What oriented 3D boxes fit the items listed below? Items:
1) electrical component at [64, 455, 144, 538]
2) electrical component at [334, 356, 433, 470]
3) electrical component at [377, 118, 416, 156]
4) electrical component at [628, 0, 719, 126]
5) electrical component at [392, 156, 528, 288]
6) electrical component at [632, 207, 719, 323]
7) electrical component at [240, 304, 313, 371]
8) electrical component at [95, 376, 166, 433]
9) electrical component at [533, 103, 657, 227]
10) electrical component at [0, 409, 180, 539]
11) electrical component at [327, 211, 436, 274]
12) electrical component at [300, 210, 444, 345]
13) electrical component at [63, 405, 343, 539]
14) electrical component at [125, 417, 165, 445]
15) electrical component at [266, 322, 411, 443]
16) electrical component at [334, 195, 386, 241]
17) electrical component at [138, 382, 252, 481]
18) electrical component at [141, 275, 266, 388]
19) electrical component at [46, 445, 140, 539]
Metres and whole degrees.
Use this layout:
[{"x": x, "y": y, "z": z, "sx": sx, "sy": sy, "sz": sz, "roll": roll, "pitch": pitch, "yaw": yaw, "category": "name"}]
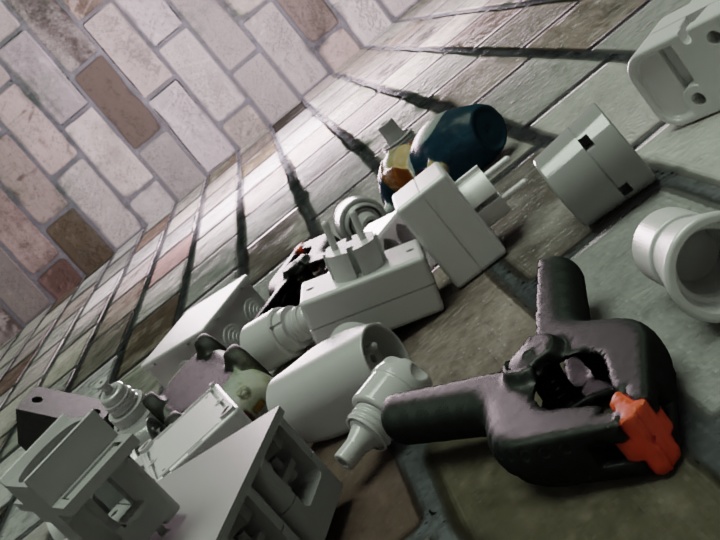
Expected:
[{"x": -0.136, "y": 0.151, "z": 0.667, "sx": 0.077, "sy": 0.044, "sz": 0.079, "roll": -47, "pitch": 16, "yaw": -29, "category": "electrical component"}, {"x": 0.010, "y": 0.075, "z": 0.546, "sx": 0.061, "sy": 0.035, "sz": 0.035, "roll": -49, "pitch": 16, "yaw": -26, "category": "electrical component"}, {"x": 0.042, "y": -0.114, "z": 1.010, "sx": 0.043, "sy": 0.062, "sz": 0.043, "roll": -37, "pitch": 13, "yaw": 10, "category": "electrical component"}, {"x": 0.213, "y": -0.132, "z": 0.626, "sx": 0.095, "sy": 0.053, "sz": 0.059, "roll": -22, "pitch": 22, "yaw": 53, "category": "electrical component"}, {"x": 0.071, "y": -0.041, "z": 0.687, "sx": 0.077, "sy": 0.065, "sz": 0.047, "roll": -38, "pitch": 14, "yaw": 8, "category": "electrical component"}, {"x": 0.139, "y": -0.006, "z": 0.448, "sx": 0.044, "sy": 0.044, "sz": 0.065, "roll": -39, "pitch": 9, "yaw": 4, "category": "electrical component"}, {"x": -0.054, "y": 0.046, "z": 0.798, "sx": 0.078, "sy": 0.040, "sz": 0.040, "roll": -30, "pitch": 16, "yaw": 33, "category": "electrical component"}, {"x": -0.178, "y": 0.113, "z": 0.846, "sx": 0.040, "sy": 0.078, "sz": 0.040, "roll": -29, "pitch": 30, "yaw": 18, "category": "electrical component"}, {"x": 0.131, "y": -0.058, "z": 0.607, "sx": 0.047, "sy": 0.055, "sz": 0.055, "roll": -40, "pitch": 13, "yaw": 15, "category": "electrical component"}, {"x": -0.119, "y": 0.100, "z": 0.478, "sx": 0.042, "sy": 0.063, "sz": 0.081, "roll": -48, "pitch": 17, "yaw": -28, "category": "electrical component"}, {"x": 0.005, "y": 0.004, "z": 0.761, "sx": 0.077, "sy": 0.047, "sz": 0.065, "roll": -24, "pitch": 20, "yaw": 48, "category": "electrical component"}, {"x": 0.000, "y": 0.000, "z": 0.681, "sx": 0.083, "sy": 0.075, "sz": 0.047, "roll": -21, "pitch": 15, "yaw": 4, "category": "electrical component"}, {"x": -0.101, "y": 0.157, "z": 0.519, "sx": 0.186, "sy": 0.060, "sz": 0.105, "roll": -34, "pitch": 15, "yaw": 24, "category": "electrical component"}, {"x": -0.174, "y": 0.141, "z": 0.814, "sx": 0.065, "sy": 0.044, "sz": 0.044, "roll": -33, "pitch": 14, "yaw": 7, "category": "electrical component"}, {"x": -0.007, "y": 0.056, "z": 0.629, "sx": 0.077, "sy": 0.043, "sz": 0.079, "roll": -31, "pitch": 15, "yaw": 32, "category": "electrical component"}, {"x": 0.003, "y": -0.041, "z": 0.920, "sx": 0.043, "sy": 0.043, "sz": 0.062, "roll": -41, "pitch": 15, "yaw": -5, "category": "electrical component"}, {"x": -0.082, "y": 0.111, "z": 0.616, "sx": 0.062, "sy": 0.061, "sz": 0.096, "roll": -42, "pitch": 13, "yaw": -9, "category": "electrical component"}, {"x": -0.128, "y": 0.061, "z": 0.930, "sx": 0.100, "sy": 0.048, "sz": 0.099, "roll": -30, "pitch": 16, "yaw": 36, "category": "electrical component"}, {"x": -0.175, "y": 0.157, "z": 0.753, "sx": 0.077, "sy": 0.044, "sz": 0.079, "roll": -41, "pitch": 14, "yaw": -4, "category": "electrical component"}]
